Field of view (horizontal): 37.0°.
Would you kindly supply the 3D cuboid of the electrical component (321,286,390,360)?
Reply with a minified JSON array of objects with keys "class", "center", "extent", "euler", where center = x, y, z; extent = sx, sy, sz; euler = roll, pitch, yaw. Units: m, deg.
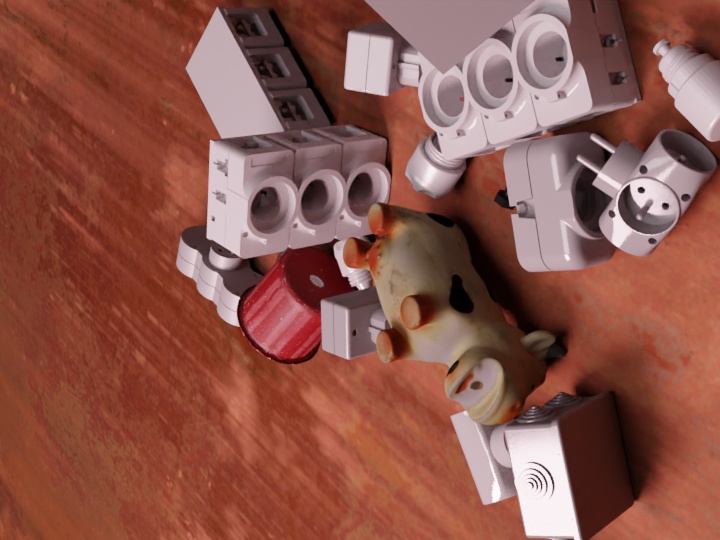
[{"class":"electrical component","center":[0.021,0.047,0.930],"extent":[0.076,0.083,0.047],"euler":[16,113,48]}]

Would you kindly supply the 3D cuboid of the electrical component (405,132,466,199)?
[{"class":"electrical component","center":[0.067,-0.092,0.866],"extent":[0.043,0.043,0.062],"euler":[55,136,26]}]

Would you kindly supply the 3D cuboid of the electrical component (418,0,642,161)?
[{"class":"electrical component","center":[0.115,-0.141,0.776],"extent":[0.150,0.062,0.089],"euler":[-14,89,52]}]

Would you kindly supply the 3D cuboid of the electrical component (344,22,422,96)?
[{"class":"electrical component","center":[0.036,-0.169,0.872],"extent":[0.077,0.066,0.047],"euler":[13,113,18]}]

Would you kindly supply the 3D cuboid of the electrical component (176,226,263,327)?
[{"class":"electrical component","center":[-0.143,-0.008,1.144],"extent":[0.138,0.052,0.073],"euler":[44,131,35]}]

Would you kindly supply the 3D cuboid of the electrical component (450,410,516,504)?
[{"class":"electrical component","center":[0.118,0.143,0.870],"extent":[0.079,0.043,0.077],"euler":[-32,75,51]}]

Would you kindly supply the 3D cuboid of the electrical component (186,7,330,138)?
[{"class":"electrical component","center":[-0.096,-0.167,1.032],"extent":[0.089,0.062,0.150],"euler":[-49,62,46]}]

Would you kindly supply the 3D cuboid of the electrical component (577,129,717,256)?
[{"class":"electrical component","center":[0.182,-0.061,0.717],"extent":[0.079,0.044,0.077],"euler":[36,131,9]}]

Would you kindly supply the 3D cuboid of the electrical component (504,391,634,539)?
[{"class":"electrical component","center":[0.152,0.142,0.784],"extent":[0.048,0.100,0.099],"euler":[-10,92,39]}]

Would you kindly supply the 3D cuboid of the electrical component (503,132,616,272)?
[{"class":"electrical component","center":[0.147,-0.049,0.770],"extent":[0.059,0.054,0.095],"euler":[-3,98,51]}]

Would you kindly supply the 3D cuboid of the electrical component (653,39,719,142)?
[{"class":"electrical component","center":[0.215,-0.116,0.677],"extent":[0.078,0.040,0.040],"euler":[54,137,26]}]

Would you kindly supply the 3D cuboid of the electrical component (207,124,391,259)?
[{"class":"electrical component","center":[-0.051,-0.070,0.932],"extent":[0.062,0.150,0.089],"euler":[29,122,45]}]

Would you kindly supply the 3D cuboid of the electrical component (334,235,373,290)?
[{"class":"electrical component","center":[0.000,0.000,0.983],"extent":[0.035,0.035,0.061],"euler":[-25,83,51]}]

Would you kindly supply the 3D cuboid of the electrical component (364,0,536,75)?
[{"class":"electrical component","center":[0.087,-0.228,0.687],"extent":[0.186,0.105,0.060],"euler":[-37,49,19]}]
